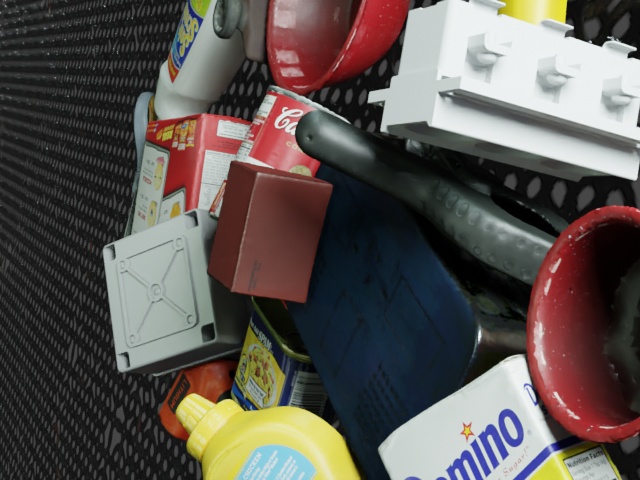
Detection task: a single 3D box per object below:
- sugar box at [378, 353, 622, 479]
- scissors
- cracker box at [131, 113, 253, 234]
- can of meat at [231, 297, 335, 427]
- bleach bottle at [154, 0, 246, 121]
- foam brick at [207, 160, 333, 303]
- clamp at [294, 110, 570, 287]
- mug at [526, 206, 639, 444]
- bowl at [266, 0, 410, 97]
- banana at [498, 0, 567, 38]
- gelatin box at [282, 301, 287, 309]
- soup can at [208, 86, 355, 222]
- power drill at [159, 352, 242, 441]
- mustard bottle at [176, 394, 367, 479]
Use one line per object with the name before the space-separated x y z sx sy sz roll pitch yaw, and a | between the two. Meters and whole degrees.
sugar box | 0.100 0.146 0.462 0.093 0.048 0.176 -43 68 38
scissors | -0.183 -0.074 1.076 0.201 0.016 0.096 -78 -17 -52
cracker box | -0.118 -0.002 0.972 0.164 0.072 0.214 6 89 64
can of meat | -0.022 0.096 0.772 0.102 0.057 0.084 49 127 57
bleach bottle | -0.106 -0.181 1.011 0.251 0.068 0.102 123 145 -43
foam brick | -0.033 -0.006 0.668 0.051 0.052 0.078 31 109 64
clamp | 0.079 -0.024 0.573 0.172 0.120 0.039 36 120 22
mug | 0.150 0.038 0.423 0.117 0.081 0.093 7 88 63
bowl | 0.019 -0.177 0.770 0.162 0.055 0.162 -28 58 58
banana | 0.129 -0.160 0.572 0.070 0.037 0.198 45 122 58
gelatin box | -0.005 0.001 0.776 0.089 0.030 0.073 -60 31 14
soup can | -0.027 -0.047 0.747 0.102 0.068 0.069 -63 28 0
power drill | -0.081 0.197 0.859 0.185 0.057 0.188 -57 39 33
mustard bottle | -0.010 0.154 0.621 0.192 0.058 0.096 36 116 19
